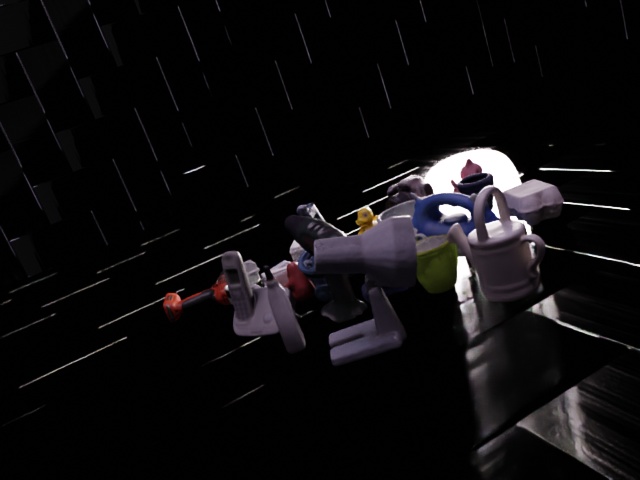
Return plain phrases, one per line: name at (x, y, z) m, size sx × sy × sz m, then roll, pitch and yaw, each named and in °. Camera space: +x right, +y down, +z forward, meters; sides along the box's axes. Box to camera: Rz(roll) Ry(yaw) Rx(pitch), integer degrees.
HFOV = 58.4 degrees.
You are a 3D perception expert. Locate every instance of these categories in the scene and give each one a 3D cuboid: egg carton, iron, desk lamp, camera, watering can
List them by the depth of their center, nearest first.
desk lamp at (0.083, 0.079, 0.969) m, size 0.203 × 0.214 × 0.118 m, roll -19°, pitch 16°, yaw 3°
watering can at (0.302, 0.002, 1.000) m, size 0.172 × 0.194 × 0.101 m, roll -11°, pitch 18°, yaw 29°
iron at (0.304, -0.046, 1.254) m, size 0.119 × 0.141 × 0.257 m, roll -32°, pitch 20°, yaw -37°
egg carton at (0.483, -0.087, 1.309) m, size 0.107 × 0.069 × 0.150 m, roll -20°, pitch 16°, yaw -2°
camera at (0.240, -0.122, 1.662) m, size 0.137 × 0.101 × 0.142 m, roll -30°, pitch 19°, yaw -33°

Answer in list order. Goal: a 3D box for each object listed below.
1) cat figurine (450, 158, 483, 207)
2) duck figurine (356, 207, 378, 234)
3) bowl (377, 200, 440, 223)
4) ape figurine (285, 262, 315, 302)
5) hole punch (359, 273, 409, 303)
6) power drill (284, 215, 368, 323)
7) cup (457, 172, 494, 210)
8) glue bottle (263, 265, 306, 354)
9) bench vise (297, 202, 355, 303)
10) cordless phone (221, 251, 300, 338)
cat figurine at (0.404, -0.163, 1.570) m, size 0.128 × 0.118 × 0.067 m, roll -28°, pitch 18°, yaw -27°
duck figurine at (0.134, -0.050, 1.576) m, size 0.077 × 0.086 × 0.105 m, roll -6°, pitch 21°, yaw 41°
bowl at (0.233, -0.045, 1.460) m, size 0.167 × 0.075 × 0.167 m, roll -18°, pitch 16°, yaw 6°
ape figurine at (-0.048, 0.091, 1.310) m, size 0.078 × 0.092 × 0.076 m, roll -20°, pitch 16°, yaw -3°
hole punch at (0.125, 0.065, 1.191) m, size 0.101 × 0.091 × 0.108 m, roll -19°, pitch 16°, yaw 1°
power drill at (0.014, 0.053, 1.148) m, size 0.076 × 0.209 × 0.228 m, roll -27°, pitch 17°, yaw -24°
cup at (0.402, -0.117, 1.460) m, size 0.091 × 0.095 × 0.118 m, roll -17°, pitch 16°, yaw 8°
glue bottle at (-0.072, 0.125, 1.077) m, size 0.037 × 0.173 × 0.078 m, roll -20°, pitch 16°, yaw -1°
bench vise at (0.001, 0.008, 1.292) m, size 0.121 × 0.220 × 0.207 m, roll -18°, pitch 16°, yaw 5°
cordless phone at (-0.133, 0.107, 1.185) m, size 0.147 × 0.185 × 0.094 m, roll -9°, pitch 19°, yaw 32°
